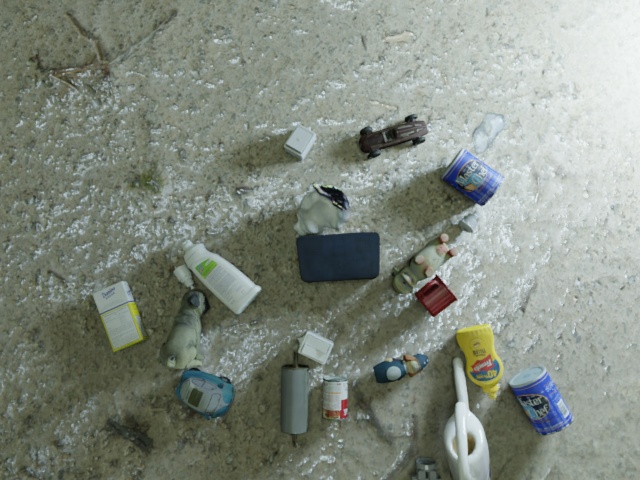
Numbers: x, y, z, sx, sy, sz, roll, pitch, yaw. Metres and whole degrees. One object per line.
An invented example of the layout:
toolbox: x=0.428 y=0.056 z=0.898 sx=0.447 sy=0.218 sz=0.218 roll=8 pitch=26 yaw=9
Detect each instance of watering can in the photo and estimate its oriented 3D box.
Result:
watering can: x=0.370 y=0.492 z=1.310 sx=0.104 sy=0.220 sz=0.356 roll=-6 pitch=33 yaw=17

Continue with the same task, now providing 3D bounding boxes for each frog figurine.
frog figurine: x=0.004 y=-0.073 z=1.445 sx=0.137 sy=0.156 sz=0.125 roll=32 pitch=32 yaw=-3
